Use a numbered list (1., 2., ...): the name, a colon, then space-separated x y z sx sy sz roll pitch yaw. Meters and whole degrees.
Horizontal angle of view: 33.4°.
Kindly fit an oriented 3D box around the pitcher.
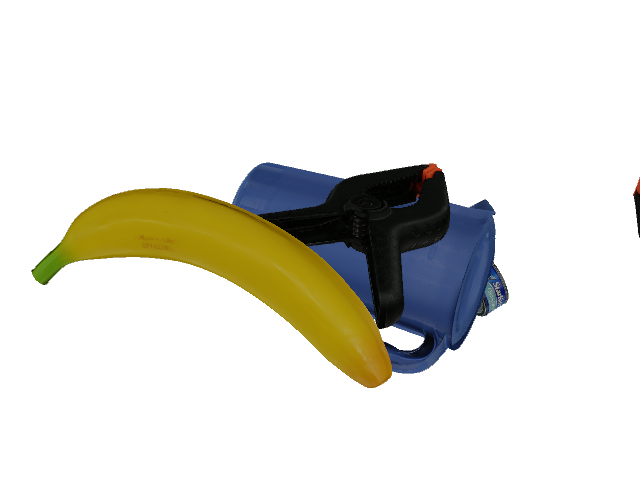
1. pitcher: 0.034 0.015 1.005 0.243 0.145 0.149 16 21 18

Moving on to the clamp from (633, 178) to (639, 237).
1. clamp: 0.273 0.011 0.695 0.120 0.039 0.171 -3 46 -22

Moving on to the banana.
1. banana: -0.050 0.015 0.556 0.198 0.070 0.037 17 11 10

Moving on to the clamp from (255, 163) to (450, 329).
1. clamp: 0.022 -0.012 0.770 0.165 0.036 0.209 17 31 24

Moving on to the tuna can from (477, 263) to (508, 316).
1. tuna can: 0.184 0.047 1.272 0.033 0.086 0.086 -31 8 -14
